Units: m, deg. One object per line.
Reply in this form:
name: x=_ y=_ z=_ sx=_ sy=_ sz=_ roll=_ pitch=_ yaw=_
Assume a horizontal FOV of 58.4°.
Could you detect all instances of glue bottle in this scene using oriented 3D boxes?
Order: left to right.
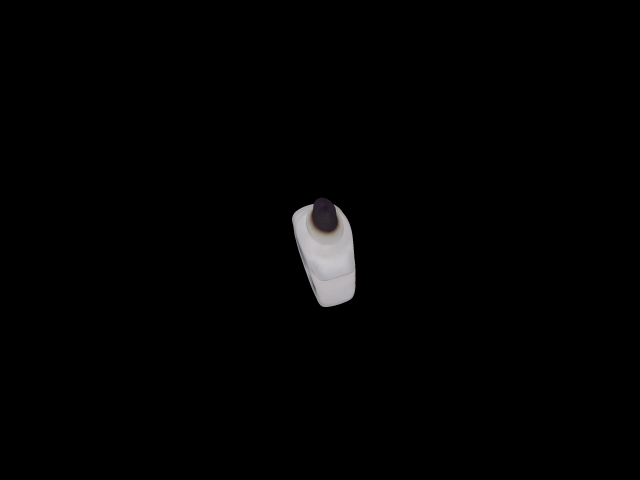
glue bottle: x=0.004 y=0.001 z=0.400 sx=0.037 sy=0.173 sz=0.078 roll=-18 pitch=79 yaw=-3
